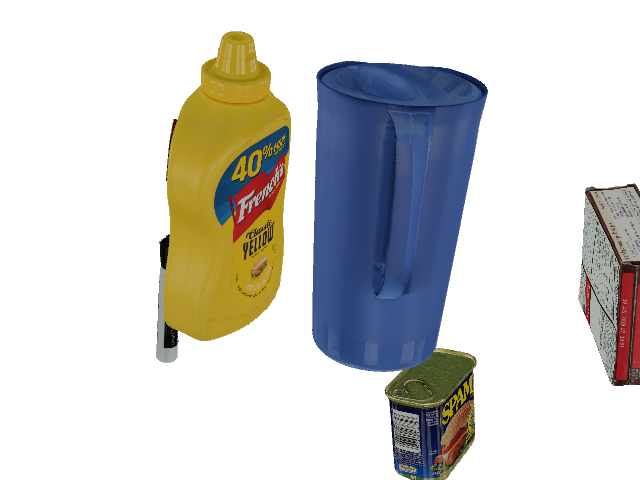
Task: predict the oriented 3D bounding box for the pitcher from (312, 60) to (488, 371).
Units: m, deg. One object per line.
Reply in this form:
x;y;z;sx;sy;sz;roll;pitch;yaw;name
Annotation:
0.055;-0.015;0.863;0.145;0.243;0.148;23;29;37;pitcher

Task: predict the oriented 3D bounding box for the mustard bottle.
-0.056;-0.037;0.661;0.058;0.192;0.096;24;37;25;mustard bottle

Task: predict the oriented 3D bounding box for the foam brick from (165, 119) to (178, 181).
-0.125;-0.095;1.155;0.078;0.051;0.053;6;30;-6;foam brick

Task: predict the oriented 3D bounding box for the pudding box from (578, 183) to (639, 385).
0.196;0.026;0.689;0.039;0.090;0.113;-3;27;1;pudding box

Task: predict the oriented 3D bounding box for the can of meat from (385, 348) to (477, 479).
0.103;0.159;0.970;0.058;0.084;0.101;8;24;30;can of meat

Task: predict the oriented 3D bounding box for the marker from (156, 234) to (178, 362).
-0.130;0.050;0.917;0.020;0.121;0.020;5;27;-3;marker
